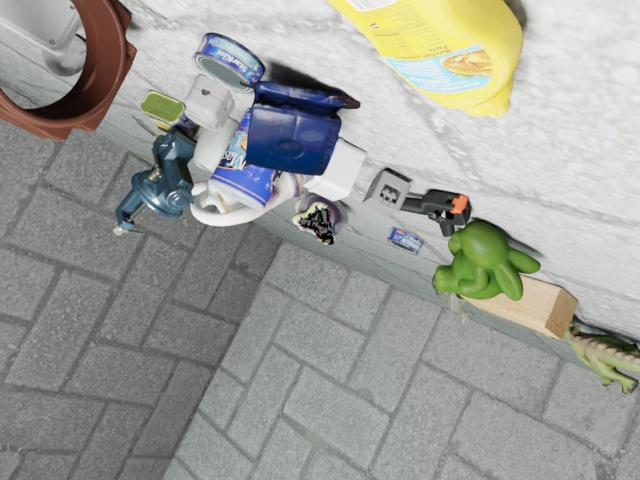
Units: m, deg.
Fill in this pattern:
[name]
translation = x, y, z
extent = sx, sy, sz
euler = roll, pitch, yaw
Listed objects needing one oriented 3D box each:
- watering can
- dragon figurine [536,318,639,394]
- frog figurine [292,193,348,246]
[watering can]
translation = -0.168, -0.111, 1.068
extent = 0.226, 0.102, 0.351
euler = -26, 27, -18
[dragon figurine]
translation = 0.609, 0.227, 1.187
extent = 0.243, 0.123, 0.407
euler = 34, -6, 7
[frog figurine]
translation = 0.004, -0.064, 1.281
extent = 0.137, 0.121, 0.161
euler = 13, 15, 2
